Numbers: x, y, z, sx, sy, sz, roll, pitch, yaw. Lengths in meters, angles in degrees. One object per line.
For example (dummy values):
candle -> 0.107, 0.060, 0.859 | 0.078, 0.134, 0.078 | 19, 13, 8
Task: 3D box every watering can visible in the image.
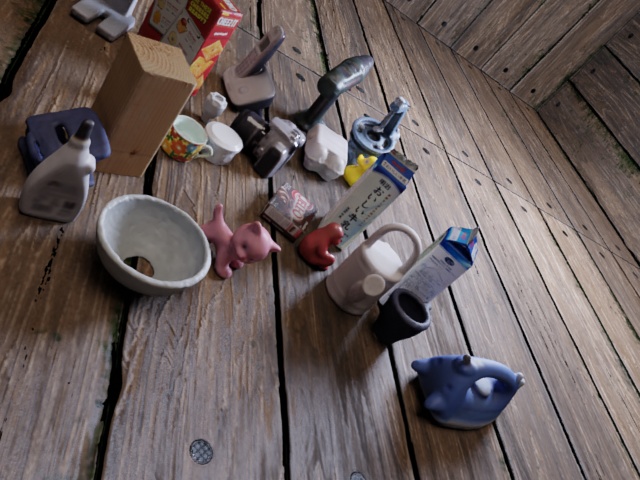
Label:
watering can -> 0.106, 0.050, 1.045 | 0.101, 0.193, 0.172 | 27, 36, -24

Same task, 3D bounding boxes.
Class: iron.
iron -> 0.296, 0.266, 1.053 | 0.259, 0.141, 0.118 | 19, 40, -33

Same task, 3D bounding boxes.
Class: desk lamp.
desk lamp -> -0.387, -0.546, 1.178 | 0.118, 0.213, 0.203 | 32, 34, -16

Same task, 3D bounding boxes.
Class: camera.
camera -> -0.110, -0.224, 1.213 | 0.137, 0.100, 0.143 | 40, 32, -5

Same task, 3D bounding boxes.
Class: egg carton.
egg carton -> 0.011, -0.211, 1.360 | 0.107, 0.069, 0.150 | 30, 35, -20

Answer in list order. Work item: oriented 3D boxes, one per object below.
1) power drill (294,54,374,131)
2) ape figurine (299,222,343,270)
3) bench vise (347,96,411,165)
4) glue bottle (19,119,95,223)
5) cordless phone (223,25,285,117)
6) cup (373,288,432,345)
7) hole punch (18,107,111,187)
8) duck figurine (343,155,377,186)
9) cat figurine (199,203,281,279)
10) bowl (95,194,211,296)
power drill -> 0.033, -0.369, 1.435 | 0.075, 0.208, 0.230 | 43, 32, 0
ape figurine -> 0.010, 0.004, 1.090 | 0.076, 0.092, 0.078 | 30, 34, -19
bench vise -> 0.157, -0.290, 1.468 | 0.121, 0.219, 0.208 | 42, 32, -2
glue bottle -> -0.332, -0.094, 0.754 | 0.078, 0.173, 0.037 | 15, 42, -37
cordless phone -> -0.134, -0.386, 1.295 | 0.094, 0.184, 0.147 | 11, 44, -40
cup -> 0.152, 0.150, 1.074 | 0.118, 0.094, 0.091 | -4, 55, -49
hole punch -> -0.373, -0.138, 0.838 | 0.101, 0.091, 0.108 | -3, 54, -49
duck figurine -> 0.118, -0.162, 1.403 | 0.104, 0.086, 0.078 | 44, 32, 2
cat figurine -> -0.132, -0.003, 0.920 | 0.128, 0.117, 0.067 | 44, 32, 2
bowl -> -0.244, 0.019, 0.812 | 0.168, 0.074, 0.167 | 28, 35, -22
